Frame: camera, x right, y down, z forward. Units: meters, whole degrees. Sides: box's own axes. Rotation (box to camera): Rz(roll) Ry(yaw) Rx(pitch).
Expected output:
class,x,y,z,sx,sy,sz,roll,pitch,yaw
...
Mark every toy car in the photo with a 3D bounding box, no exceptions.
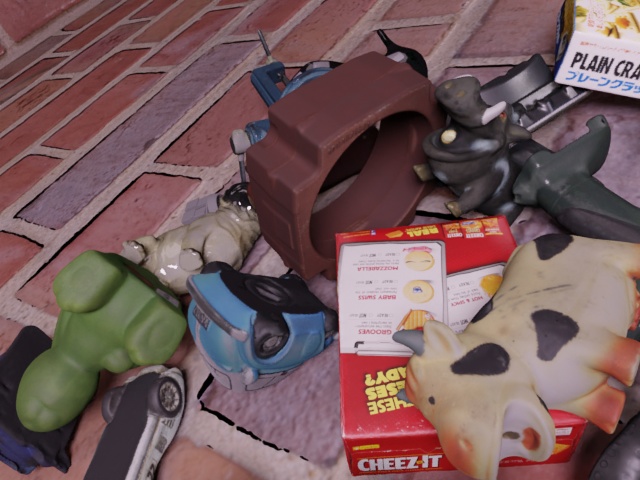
class,x,y,z,sx,sy,sz,roll,pitch,yaw
toy car,-0.060,0.089,0.509,0.109,0.161,0.103,40,108,35
toy car,-0.178,0.204,0.491,0.074,0.056,0.202,-16,38,22
toy car,-0.001,-0.087,0.671,0.202,0.089,0.053,-30,-1,-26

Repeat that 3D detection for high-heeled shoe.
class,x,y,z,sx,sy,sz,roll,pitch,yaw
high-heeled shoe,0.050,-0.234,0.867,0.249,0.086,0.145,-32,68,20

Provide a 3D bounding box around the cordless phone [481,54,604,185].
class,x,y,z,sx,sy,sz,roll,pitch,yaw
cordless phone,0.266,-0.117,0.607,0.147,0.088,0.184,-31,51,-9

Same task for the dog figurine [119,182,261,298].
class,x,y,z,sx,sy,sz,roll,pitch,yaw
dog figurine,-0.155,0.002,0.675,0.173,0.121,0.191,5,37,15

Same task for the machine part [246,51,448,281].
class,x,y,z,sx,sy,sz,roll,pitch,yaw
machine part,0.030,-0.071,0.550,0.201,0.200,0.087,-33,56,-21

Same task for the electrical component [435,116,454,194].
class,x,y,z,sx,sy,sz,roll,pitch,yaw
electrical component,0.141,-0.099,0.643,0.048,0.074,0.119,-8,45,20

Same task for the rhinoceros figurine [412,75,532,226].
class,x,y,z,sx,sy,sz,roll,pitch,yaw
rhinoceros figurine,0.156,-0.076,0.523,0.112,0.190,0.073,-38,46,10

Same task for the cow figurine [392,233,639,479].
class,x,y,z,sx,sy,sz,roll,pitch,yaw
cow figurine,0.130,0.064,0.344,0.127,0.085,0.195,15,42,32

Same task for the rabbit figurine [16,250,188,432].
class,x,y,z,sx,sy,sz,roll,pitch,yaw
rabbit figurine,-0.232,0.097,0.527,0.170,0.121,0.159,-51,21,-7

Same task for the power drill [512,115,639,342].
class,x,y,z,sx,sy,sz,roll,pitch,yaw
power drill,0.289,-0.017,0.462,0.232,0.085,0.207,-30,56,0

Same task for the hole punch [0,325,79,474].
class,x,y,z,sx,sy,sz,roll,pitch,yaw
hole punch,-0.316,0.168,0.548,0.092,0.142,0.116,-21,30,11

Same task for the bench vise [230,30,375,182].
class,x,y,z,sx,sy,sz,roll,pitch,yaw
bench vise,-0.047,-0.193,0.793,0.224,0.128,0.241,-25,56,-11
